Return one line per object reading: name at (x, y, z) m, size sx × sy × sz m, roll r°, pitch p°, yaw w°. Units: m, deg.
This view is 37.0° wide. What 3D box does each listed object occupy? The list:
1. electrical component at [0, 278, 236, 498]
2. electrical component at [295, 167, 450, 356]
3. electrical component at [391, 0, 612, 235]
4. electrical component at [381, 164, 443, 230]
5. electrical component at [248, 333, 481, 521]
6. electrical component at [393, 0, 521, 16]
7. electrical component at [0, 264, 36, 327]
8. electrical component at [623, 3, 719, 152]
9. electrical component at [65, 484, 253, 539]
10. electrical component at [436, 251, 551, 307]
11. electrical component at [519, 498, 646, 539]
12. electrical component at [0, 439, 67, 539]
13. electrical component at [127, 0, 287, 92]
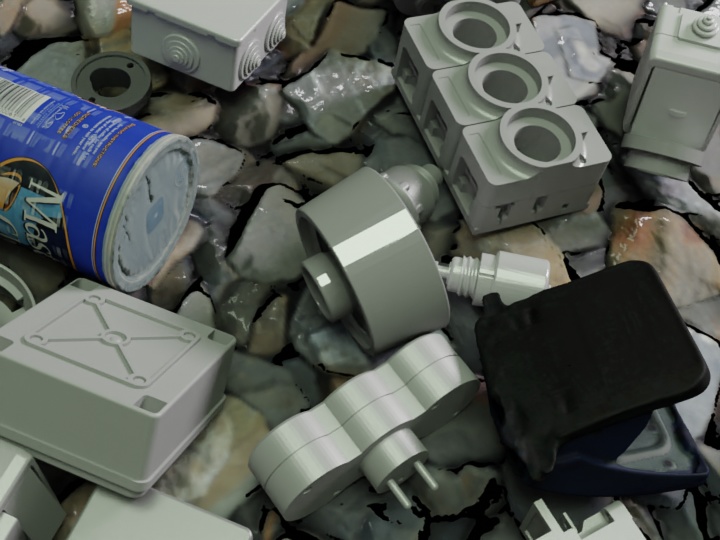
electrical component at (-0.140, 0.061, 0.596) m, size 0.109 × 0.056 × 0.108 m, roll 20°, pitch 24°, yaw 10°
electrical component at (0.000, 0.000, 0.641) m, size 0.060 × 0.108 × 0.108 m, roll -27°, pitch 63°, yaw -11°
electrical component at (0.093, -0.109, 0.730) m, size 0.089 × 0.061 × 0.150 m, roll -13°, pitch 60°, yaw -18°
electrical component at (0.031, -0.049, 0.709) m, size 0.048 × 0.048 × 0.062 m, roll 34°, pitch 46°, yaw 17°
electrical component at (0.014, 0.100, 0.609) m, size 0.138 × 0.052 × 0.073 m, roll -30°, pitch 65°, yaw -19°
electrical component at (0.071, -0.219, 0.794) m, size 0.095 × 0.054 × 0.059 m, roll 1°, pitch 79°, yaw 12°
electrical component at (-0.241, 0.042, 0.641) m, size 0.099 × 0.064 × 0.099 m, roll 9°, pitch 54°, yaw -13°
electrical component at (0.223, -0.132, 0.735) m, size 0.062 × 0.096 × 0.061 m, roll 16°, pitch 59°, yaw 7°
electrical component at (-0.113, 0.167, 0.565) m, size 0.100 × 0.048 × 0.099 m, roll 20°, pitch 60°, yaw 10°
electrical component at (0.084, 0.008, 0.676) m, size 0.078 × 0.040 × 0.040 m, roll 11°, pitch 59°, yaw 4°
electrical component at (0.125, 0.161, 0.584) m, size 0.064 × 0.042 × 0.081 m, roll -23°, pitch 63°, yaw -19°
electrical component at (-0.199, 0.125, 0.559) m, size 0.061 × 0.096 × 0.061 m, roll 21°, pitch 60°, yaw 10°
electrical component at (-0.107, -0.180, 0.768) m, size 0.100 × 0.048 × 0.099 m, roll 23°, pitch 47°, yaw 9°
